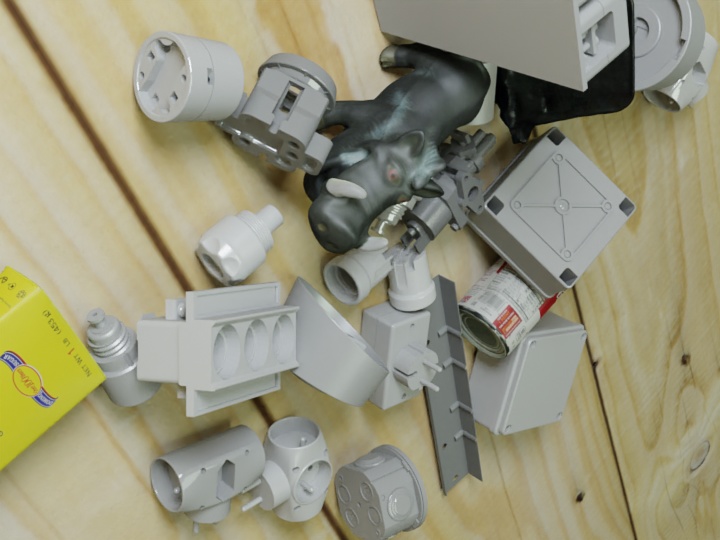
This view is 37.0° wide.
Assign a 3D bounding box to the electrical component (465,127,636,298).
[{"bbox_3d":[0.169,-0.051,0.956,0.109,0.056,0.108,44,72,-4],"label":"electrical component"}]

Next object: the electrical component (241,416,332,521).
[{"bbox_3d":[-0.066,0.171,0.878,0.079,0.044,0.077,-25,127,-37],"label":"electrical component"}]

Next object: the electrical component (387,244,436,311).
[{"bbox_3d":[0.042,0.005,0.908,0.040,0.040,0.046,-32,126,-31],"label":"electrical component"}]

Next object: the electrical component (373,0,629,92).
[{"bbox_3d":[0.088,-0.202,0.727,0.060,0.186,0.105,-41,135,-25],"label":"electrical component"}]

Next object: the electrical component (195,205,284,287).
[{"bbox_3d":[-0.081,-0.021,0.757,0.062,0.043,0.043,-42,136,-25],"label":"electrical component"}]

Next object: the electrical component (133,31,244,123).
[{"bbox_3d":[-0.106,-0.119,0.670,0.047,0.055,0.055,-7,115,-49],"label":"electrical component"}]

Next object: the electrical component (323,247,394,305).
[{"bbox_3d":[0.000,0.000,0.860,0.046,0.040,0.040,-38,135,-36],"label":"electrical component"}]

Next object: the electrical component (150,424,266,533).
[{"bbox_3d":[-0.117,0.166,0.823,0.077,0.043,0.079,-17,123,-41],"label":"electrical component"}]

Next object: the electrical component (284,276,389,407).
[{"bbox_3d":[-0.023,0.058,0.825,0.099,0.099,0.064,28,95,-50],"label":"electrical component"}]

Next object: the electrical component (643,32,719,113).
[{"bbox_3d":[0.335,-0.196,1.106,0.077,0.043,0.079,-58,139,-6],"label":"electrical component"}]

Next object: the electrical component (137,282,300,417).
[{"bbox_3d":[-0.096,0.050,0.735,0.121,0.063,0.078,-6,97,-68],"label":"electrical component"}]

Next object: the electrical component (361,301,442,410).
[{"bbox_3d":[0.041,0.078,0.918,0.047,0.076,0.083,-17,123,-40],"label":"electrical component"}]

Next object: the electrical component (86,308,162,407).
[{"bbox_3d":[-0.161,0.057,0.717,0.040,0.040,0.078,-41,135,-24],"label":"electrical component"}]

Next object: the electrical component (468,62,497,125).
[{"bbox_3d":[0.088,-0.162,0.861,0.043,0.043,0.081,-23,126,-38],"label":"electrical component"}]

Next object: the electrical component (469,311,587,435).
[{"bbox_3d":[0.165,0.101,1.078,0.109,0.056,0.108,-4,113,-46],"label":"electrical component"}]

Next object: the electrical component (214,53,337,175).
[{"bbox_3d":[-0.050,-0.108,0.725,0.057,0.078,0.058,-66,-175,-22],"label":"electrical component"}]

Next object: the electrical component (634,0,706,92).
[{"bbox_3d":[0.257,-0.212,0.969,0.060,0.108,0.108,-4,114,-52],"label":"electrical component"}]

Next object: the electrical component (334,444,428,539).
[{"bbox_3d":[0.019,0.200,0.959,0.051,0.080,0.080,-17,123,-35],"label":"electrical component"}]

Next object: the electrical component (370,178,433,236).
[{"bbox_3d":[0.031,-0.065,0.856,0.040,0.040,0.078,27,90,-50],"label":"electrical component"}]
